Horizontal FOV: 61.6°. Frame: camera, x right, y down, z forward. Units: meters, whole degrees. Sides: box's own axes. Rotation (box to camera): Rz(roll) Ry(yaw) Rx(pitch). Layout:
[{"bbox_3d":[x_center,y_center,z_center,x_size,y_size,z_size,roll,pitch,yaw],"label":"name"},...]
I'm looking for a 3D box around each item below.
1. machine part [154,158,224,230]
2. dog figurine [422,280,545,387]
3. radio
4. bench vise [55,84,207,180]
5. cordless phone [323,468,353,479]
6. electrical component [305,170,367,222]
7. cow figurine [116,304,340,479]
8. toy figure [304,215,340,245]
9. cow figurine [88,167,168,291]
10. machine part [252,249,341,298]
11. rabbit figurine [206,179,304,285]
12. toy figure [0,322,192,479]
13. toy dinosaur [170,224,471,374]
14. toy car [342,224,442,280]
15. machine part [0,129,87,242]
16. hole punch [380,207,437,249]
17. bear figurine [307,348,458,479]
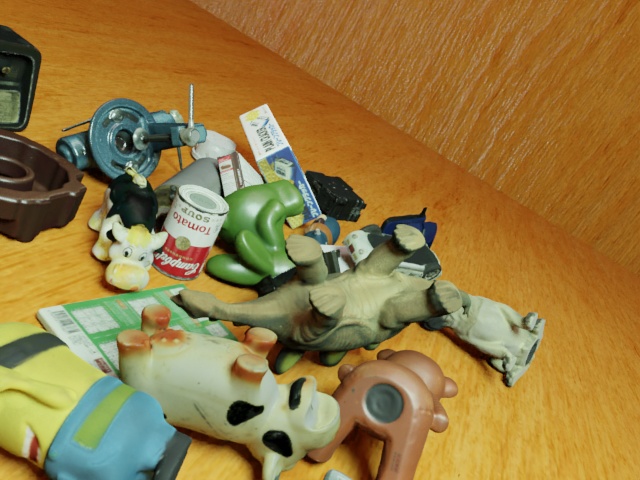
[{"bbox_3d":[-0.190,-0.070,0.805,0.079,0.079,0.243,29,21,-4],"label":"machine part"},{"bbox_3d":[0.263,0.143,0.908,0.191,0.121,0.172,25,-19,37],"label":"dog figurine"},{"bbox_3d":[-0.482,-0.215,0.680,0.073,0.131,0.229,35,22,18],"label":"radio"},{"bbox_3d":[-0.249,-0.151,0.792,0.241,0.128,0.223,4,13,35],"label":"bench vise"},{"bbox_3d":[0.032,0.256,0.381,0.147,0.088,0.184,33,18,7],"label":"cordless phone"},{"bbox_3d":[0.019,-0.099,1.156,0.134,0.058,0.115,44,24,30],"label":"electrical component"},{"bbox_3d":[-0.077,0.140,0.466,0.195,0.127,0.085,14,24,-2],"label":"cow figurine"},{"bbox_3d":[0.000,-0.002,0.919,0.064,0.058,0.154,54,19,-3],"label":"toy figure"},{"bbox_3d":[-0.218,-0.016,0.626,0.068,0.098,0.168,16,22,-34],"label":"cow figurine"},{"bbox_3d":[-0.020,0.057,0.692,0.139,0.084,0.039,-10,9,-42],"label":"machine part"},{"bbox_3d":[-0.072,0.009,0.741,0.159,0.121,0.170,-3,54,-54],"label":"rabbit figurine"},{"bbox_3d":[-0.181,0.128,0.392,0.180,0.082,0.089,25,12,-1],"label":"toy figure"},{"bbox_3d":[0.055,0.073,0.620,0.471,0.198,0.105,4,58,-34],"label":"toy dinosaur"},{"bbox_3d":[0.120,0.025,0.844,0.201,0.056,0.073,10,45,-43],"label":"toy car"},{"bbox_3d":[-0.365,-0.069,0.614,0.179,0.056,0.179,25,21,-11],"label":"machine part"},{"bbox_3d":[0.167,0.018,1.000,0.116,0.142,0.092,-11,42,-39],"label":"hole punch"},{"bbox_3d":[0.076,0.182,0.583,0.120,0.132,0.195,25,-3,18],"label":"bear figurine"}]
